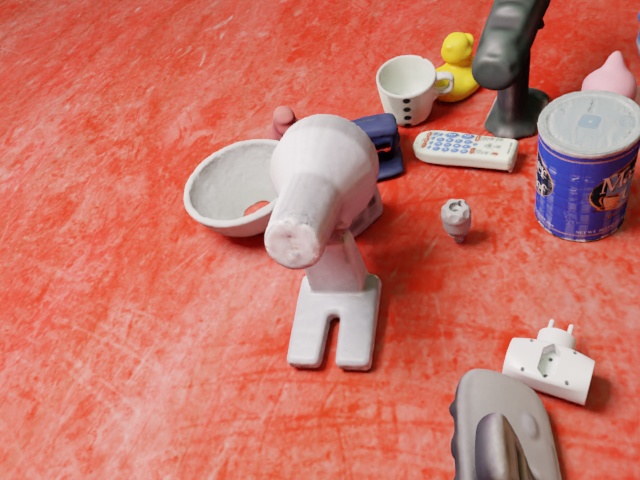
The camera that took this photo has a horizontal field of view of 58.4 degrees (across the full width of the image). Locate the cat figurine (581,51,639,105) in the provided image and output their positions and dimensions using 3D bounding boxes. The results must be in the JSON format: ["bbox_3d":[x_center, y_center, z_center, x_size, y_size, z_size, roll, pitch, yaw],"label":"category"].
[{"bbox_3d":[0.383,-0.183,0.719,0.127,0.118,0.067,-15,48,6],"label":"cat figurine"}]

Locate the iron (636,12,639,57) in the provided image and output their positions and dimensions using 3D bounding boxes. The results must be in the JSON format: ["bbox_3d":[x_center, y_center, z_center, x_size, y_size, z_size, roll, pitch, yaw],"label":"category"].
[{"bbox_3d":[0.504,-0.265,0.733,0.118,0.142,0.258,-9,49,11],"label":"iron"}]

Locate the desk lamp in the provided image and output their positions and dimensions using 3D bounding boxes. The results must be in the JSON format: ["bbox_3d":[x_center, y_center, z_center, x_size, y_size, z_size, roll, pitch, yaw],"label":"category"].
[{"bbox_3d":[0.006,0.002,0.620,0.117,0.214,0.203,-3,50,16],"label":"desk lamp"}]

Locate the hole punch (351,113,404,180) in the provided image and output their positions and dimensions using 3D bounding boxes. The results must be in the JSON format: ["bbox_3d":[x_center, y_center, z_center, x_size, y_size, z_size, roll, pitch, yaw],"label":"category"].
[{"bbox_3d":[0.058,-0.143,0.809,0.108,0.091,0.101,-12,48,8],"label":"hole punch"}]

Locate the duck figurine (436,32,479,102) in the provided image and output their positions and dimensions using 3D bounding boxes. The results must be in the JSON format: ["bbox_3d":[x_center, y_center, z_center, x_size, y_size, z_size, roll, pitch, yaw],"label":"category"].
[{"bbox_3d":[0.206,-0.270,0.872,0.077,0.086,0.105,22,61,32],"label":"duck figurine"}]

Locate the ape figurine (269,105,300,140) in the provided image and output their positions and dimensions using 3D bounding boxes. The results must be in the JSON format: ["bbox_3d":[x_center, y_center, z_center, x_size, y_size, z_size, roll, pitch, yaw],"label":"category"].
[{"bbox_3d":[-0.047,-0.158,0.856,0.078,0.092,0.076,-27,48,-5],"label":"ape figurine"}]

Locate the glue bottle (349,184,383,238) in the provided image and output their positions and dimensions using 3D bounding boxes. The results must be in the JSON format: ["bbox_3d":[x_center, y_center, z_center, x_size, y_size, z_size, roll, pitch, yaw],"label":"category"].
[{"bbox_3d":[0.031,-0.077,0.706,0.078,0.173,0.037,-39,50,-15],"label":"glue bottle"}]

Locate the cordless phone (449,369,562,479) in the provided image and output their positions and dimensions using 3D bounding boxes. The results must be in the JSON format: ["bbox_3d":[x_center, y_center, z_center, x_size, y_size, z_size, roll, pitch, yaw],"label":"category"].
[{"bbox_3d":[0.148,0.159,0.460,0.094,0.185,0.147,-8,49,12],"label":"cordless phone"}]

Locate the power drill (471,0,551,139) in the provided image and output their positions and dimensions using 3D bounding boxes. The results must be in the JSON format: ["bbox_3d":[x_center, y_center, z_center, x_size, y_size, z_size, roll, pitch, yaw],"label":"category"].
[{"bbox_3d":[0.261,-0.250,0.754,0.075,0.209,0.230,13,56,27],"label":"power drill"}]

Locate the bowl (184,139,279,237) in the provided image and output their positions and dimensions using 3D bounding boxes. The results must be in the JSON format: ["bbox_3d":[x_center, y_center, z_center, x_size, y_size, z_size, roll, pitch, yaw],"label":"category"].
[{"bbox_3d":[-0.099,-0.061,0.802,0.167,0.075,0.167,-9,49,11],"label":"bowl"}]
